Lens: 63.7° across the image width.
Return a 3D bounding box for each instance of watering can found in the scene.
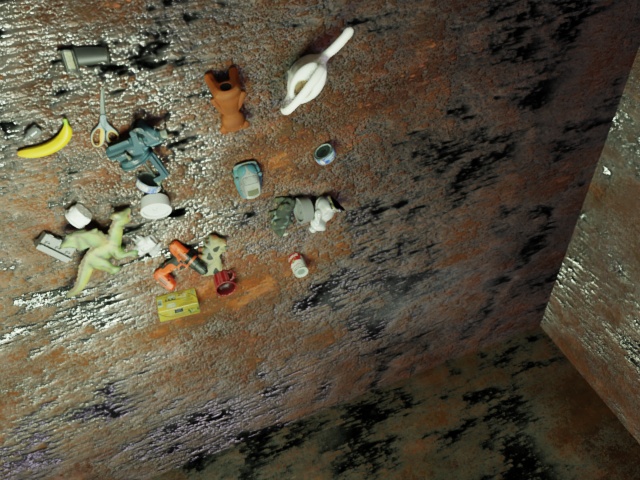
[{"bbox_3d":[-0.017,-0.557,1.675,0.103,0.343,0.229,34,20,-24],"label":"watering can"}]

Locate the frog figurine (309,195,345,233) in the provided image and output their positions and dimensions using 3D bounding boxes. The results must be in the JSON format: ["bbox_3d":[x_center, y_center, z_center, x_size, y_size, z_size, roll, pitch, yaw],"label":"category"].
[{"bbox_3d":[0.007,-0.109,2.165,0.158,0.122,0.139,-38,5,19],"label":"frog figurine"}]

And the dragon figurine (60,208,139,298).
[{"bbox_3d":[-0.821,0.039,1.847,0.124,0.411,0.238,46,-5,39],"label":"dragon figurine"}]
